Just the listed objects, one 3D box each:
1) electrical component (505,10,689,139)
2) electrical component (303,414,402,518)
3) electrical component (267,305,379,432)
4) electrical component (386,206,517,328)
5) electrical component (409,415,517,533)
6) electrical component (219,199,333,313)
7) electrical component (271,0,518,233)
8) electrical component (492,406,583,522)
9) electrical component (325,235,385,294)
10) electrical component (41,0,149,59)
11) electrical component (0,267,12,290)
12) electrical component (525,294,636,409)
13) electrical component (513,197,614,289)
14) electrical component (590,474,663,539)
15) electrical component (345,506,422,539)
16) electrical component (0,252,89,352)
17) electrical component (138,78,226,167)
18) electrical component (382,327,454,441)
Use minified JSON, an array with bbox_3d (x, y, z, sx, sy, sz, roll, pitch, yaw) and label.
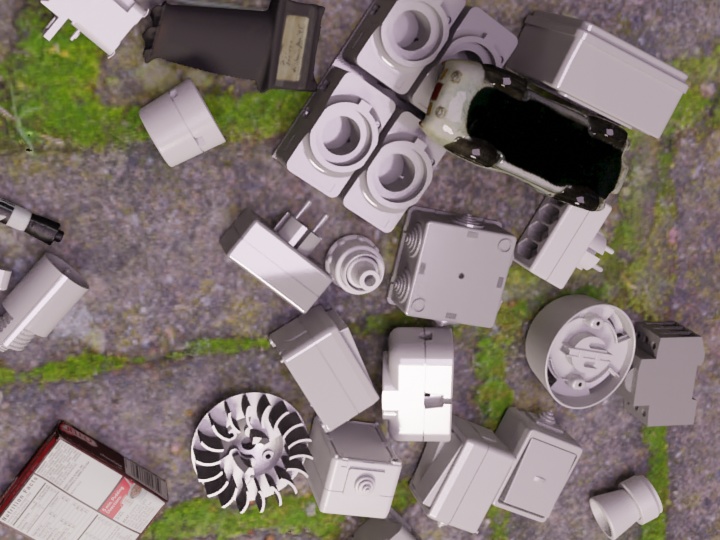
[{"bbox_3d":[0.190,-0.159,0.871,0.109,0.108,0.056,22,102,-20],"label":"electrical component"},{"bbox_3d":[-0.008,0.173,0.919,0.062,0.096,0.061,10,105,-18],"label":"electrical component"},{"bbox_3d":[-0.025,0.085,0.907,0.061,0.061,0.096,-32,112,-5],"label":"electrical component"},{"bbox_3d":[0.079,-0.001,0.918,0.100,0.048,0.099,9,103,-18],"label":"electrical component"},{"bbox_3d":[0.085,0.187,0.967,0.061,0.061,0.096,23,98,-20],"label":"electrical component"},{"bbox_3d":[-0.057,-0.022,0.874,0.083,0.047,0.075,38,93,-22],"label":"electrical component"},{"bbox_3d":[0.029,-0.136,0.858,0.105,0.060,0.186,32,95,-22],"label":"electrical component"},{"bbox_3d":[0.157,0.173,0.985,0.062,0.061,0.096,23,98,-21],"label":"electrical component"},{"bbox_3d":[0.000,0.000,0.889,0.048,0.062,0.048,-4,107,-14],"label":"electrical component"},{"bbox_3d":[-0.194,-0.194,0.788,0.064,0.042,0.081,40,93,-23],"label":"electrical component"},{"bbox_3d":[-0.306,0.019,0.818,0.066,0.048,0.055,15,94,-19],"label":"electrical component"},{"bbox_3d":[0.199,0.072,0.965,0.099,0.064,0.099,-4,107,-14],"label":"electrical component"},{"bbox_3d":[0.190,-0.024,0.943,0.076,0.047,0.083,28,97,-21],"label":"electrical component"},{"bbox_3d":[0.257,0.228,1.038,0.055,0.045,0.045,-25,111,-8],"label":"electrical component"},{"bbox_3d":[0.015,0.269,0.978,0.089,0.050,0.055,-41,112,-1],"label":"electrical component"},{"bbox_3d":[-0.254,0.030,0.836,0.043,0.043,0.081,41,92,-22],"label":"electrical component"},{"bbox_3d":[-0.137,-0.111,0.823,0.047,0.055,0.055,-29,111,-2],"label":"electrical component"},{"bbox_3d":[0.049,0.098,0.927,0.059,0.053,0.095,0,115,1],"label":"electrical component"}]
